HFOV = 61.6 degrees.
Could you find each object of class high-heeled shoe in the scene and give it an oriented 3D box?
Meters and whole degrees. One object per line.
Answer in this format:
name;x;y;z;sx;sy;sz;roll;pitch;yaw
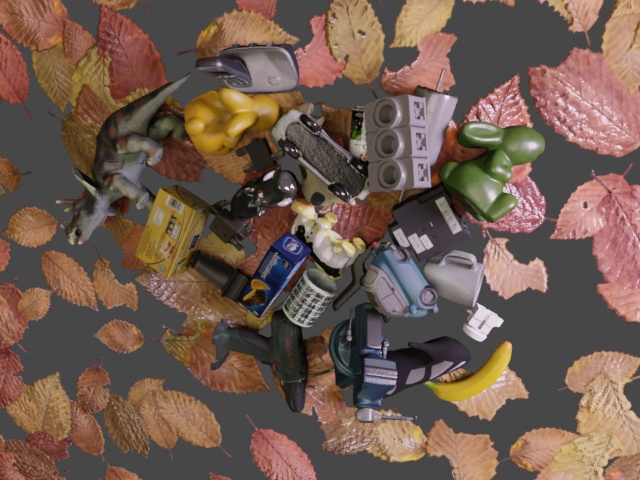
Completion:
high-heeled shoe;0.188;0.272;1.097;0.145;0.086;0.248;17;132;-23

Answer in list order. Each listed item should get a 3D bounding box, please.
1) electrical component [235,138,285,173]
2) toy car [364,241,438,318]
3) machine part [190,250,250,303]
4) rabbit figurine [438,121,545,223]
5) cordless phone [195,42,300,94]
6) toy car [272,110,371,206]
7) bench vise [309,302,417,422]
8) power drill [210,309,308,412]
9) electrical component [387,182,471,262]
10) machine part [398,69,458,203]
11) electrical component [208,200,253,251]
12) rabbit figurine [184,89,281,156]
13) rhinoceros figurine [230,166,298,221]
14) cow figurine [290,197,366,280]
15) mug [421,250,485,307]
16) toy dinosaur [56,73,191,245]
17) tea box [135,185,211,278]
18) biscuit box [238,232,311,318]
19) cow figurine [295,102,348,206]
electrical component;-0.117;-0.168;1.055;0.094;0.021;0.063;-19;100;19
toy car;0.136;0.085;0.984;0.103;0.109;0.161;-37;103;-12
machine part;-0.215;0.074;1.145;0.139;0.039;0.084;36;116;0
rabbit figurine;0.298;-0.134;0.928;0.170;0.121;0.159;-45;84;3
cordless phone;-0.123;-0.303;0.931;0.147;0.184;0.088;3;102;14
toy car;0.007;-0.143;0.935;0.201;0.056;0.073;40;95;-8
bench vise;0.074;0.247;1.037;0.129;0.240;0.223;0;65;-20
power drill;-0.128;0.256;1.153;0.207;0.086;0.231;8;106;16
electrical component;0.195;-0.029;0.997;0.134;0.058;0.114;-26;96;20
machine part;0.179;-0.178;0.946;0.079;0.079;0.243;20;111;8
electrical component;-0.184;-0.034;1.103;0.102;0.045;0.078;40;140;4
rabbit figurine;-0.158;-0.232;0.994;0.173;0.162;0.121;-9;92;-1
rhinoceros figurine;-0.105;-0.088;1.005;0.190;0.112;0.073;-17;101;50
cow figurine;-0.002;-0.004;1.044;0.167;0.068;0.098;44;120;14
mug;0.243;0.064;0.993;0.107;0.081;0.109;13;139;22
toy dinosaur;-0.393;-0.177;1.081;0.192;0.131;0.404;27;105;5
tea box;-0.305;-0.018;1.119;0.098;0.068;0.169;34;113;13
biscuit box;-0.093;0.071;1.062;0.063;0.059;0.202;40;132;5
cow figurine;-0.012;-0.158;1.002;0.127;0.085;0.194;-8;105;10
